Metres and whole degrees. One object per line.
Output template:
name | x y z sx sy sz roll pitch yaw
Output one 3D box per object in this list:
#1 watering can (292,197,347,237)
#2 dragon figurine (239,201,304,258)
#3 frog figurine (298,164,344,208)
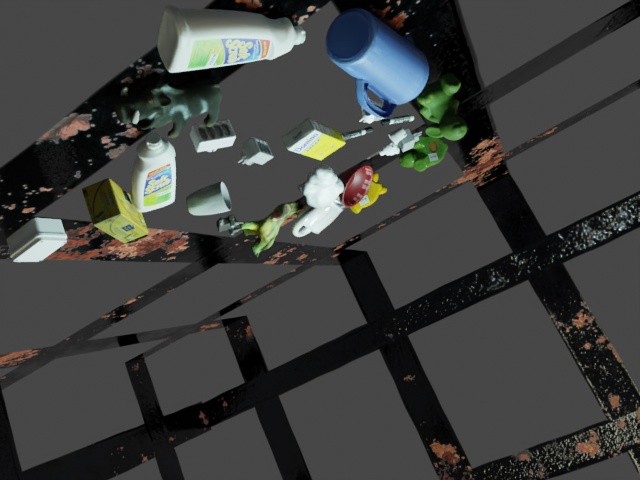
watering can | 0.006 -0.094 1.869 0.223 0.104 0.348 -42 171 10
dragon figurine | -0.155 -0.052 1.838 0.243 0.122 0.408 -32 176 -5
frog figurine | 0.013 -0.170 1.620 0.137 0.124 0.158 2 168 -21
